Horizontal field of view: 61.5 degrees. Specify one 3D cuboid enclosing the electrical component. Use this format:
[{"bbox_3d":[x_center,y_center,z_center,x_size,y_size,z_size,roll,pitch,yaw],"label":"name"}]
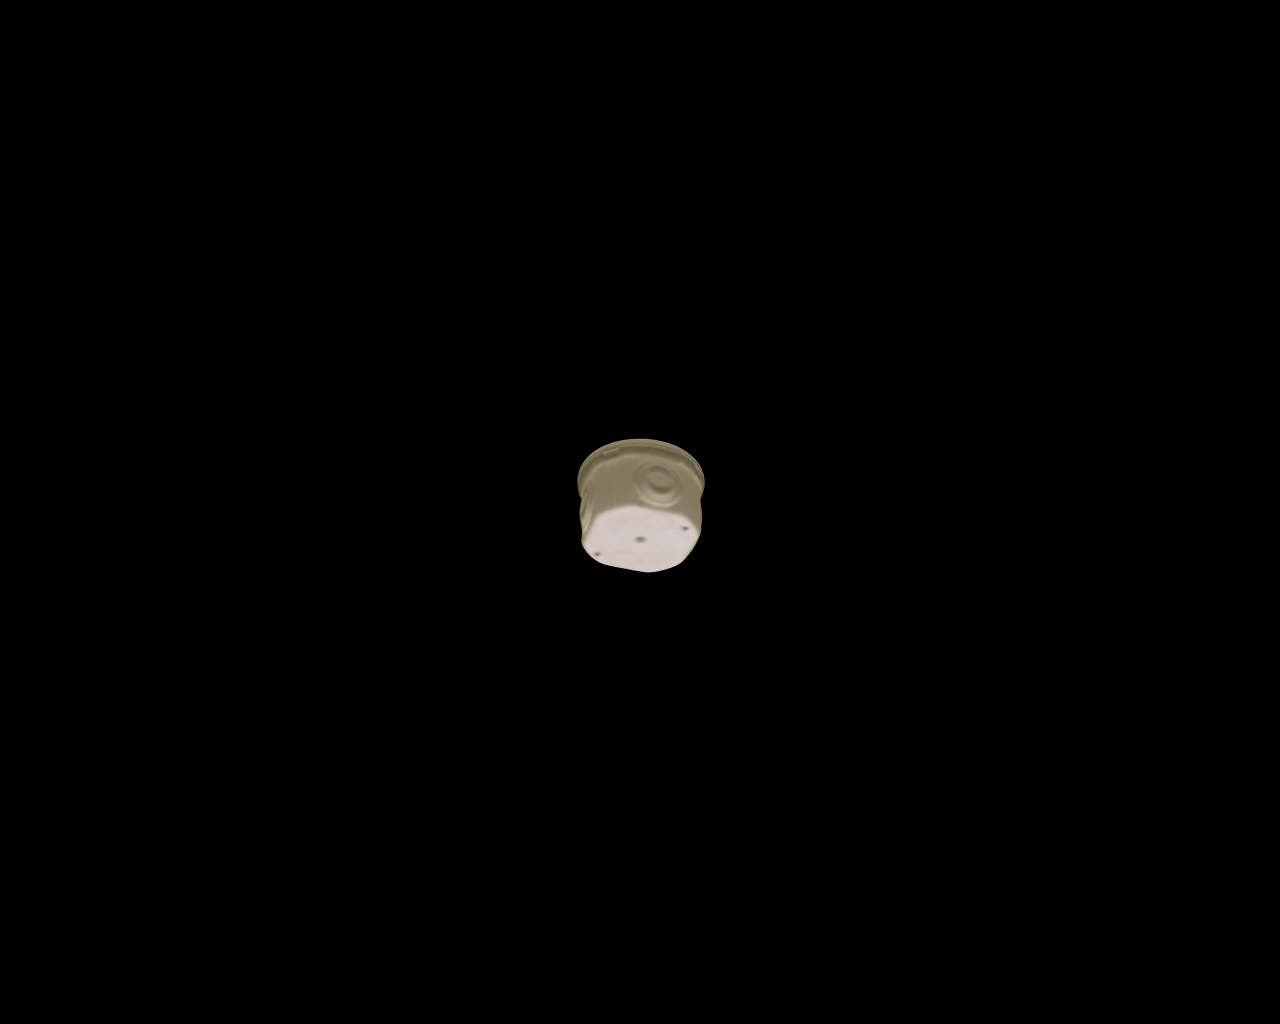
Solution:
[{"bbox_3d":[0.001,-0.003,0.650,0.080,0.051,0.080,0,-37,0],"label":"electrical component"}]
